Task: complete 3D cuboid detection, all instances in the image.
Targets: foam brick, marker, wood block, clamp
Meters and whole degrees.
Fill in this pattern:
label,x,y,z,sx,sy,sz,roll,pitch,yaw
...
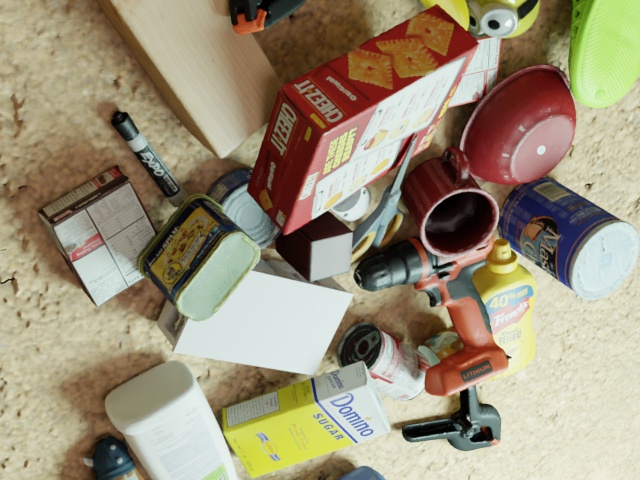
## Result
label,x,y,z,sx,sy,sz,roll,pitch,yaw
foam brick,-0.007,0.001,1.140,0.051,0.078,0.053,-14,124,-27
marker,-0.165,-0.078,1.033,0.020,0.020,0.121,-39,130,-8
wood block,-0.122,-0.186,0.953,0.090,0.090,0.206,-39,129,-7
clamp,-0.027,-0.268,0.948,0.164,0.036,0.210,27,67,-42
clamp,0.184,0.249,1.426,0.120,0.039,0.171,-34,136,10

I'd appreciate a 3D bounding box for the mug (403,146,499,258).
label,x,y,z,sx,sy,sz,roll,pitch,yaw
mug,0.143,-0.050,1.191,0.093,0.081,0.117,-7,127,-14

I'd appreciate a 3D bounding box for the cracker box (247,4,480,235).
label,x,y,z,sx,sy,sz,roll,pitch,yaw
cracker box,0.039,-0.118,1.038,0.213,0.072,0.164,-32,160,-31

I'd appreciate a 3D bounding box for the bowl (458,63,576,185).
label,x,y,z,sx,sy,sz,roll,pitch,yaw
bowl,0.238,-0.118,1.220,0.162,0.055,0.162,-22,139,-21

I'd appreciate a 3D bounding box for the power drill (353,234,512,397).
label,x,y,z,sx,sy,sz,roll,pitch,yaw
power drill,0.139,0.083,1.250,0.184,0.057,0.187,-18,99,-22

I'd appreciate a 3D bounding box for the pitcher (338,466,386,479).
label,x,y,z,sx,sy,sz,roll,pitch,yaw
pitcher,-0.012,0.380,1.324,0.242,0.145,0.149,-30,171,-19

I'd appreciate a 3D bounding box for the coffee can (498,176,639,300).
label,x,y,z,sx,sy,sz,roll,pitch,yaw
coffee can,0.299,-0.005,1.289,0.102,0.140,0.103,-15,123,-25

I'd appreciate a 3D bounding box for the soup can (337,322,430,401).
label,x,y,z,sx,sy,sz,roll,pitch,yaw
soup can,0.078,0.148,1.284,0.102,0.069,0.068,32,96,-41

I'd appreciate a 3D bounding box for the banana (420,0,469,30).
label,x,y,z,sx,sy,sz,roll,pitch,yaw
banana,0.091,-0.257,1.070,0.197,0.037,0.069,33,67,-32

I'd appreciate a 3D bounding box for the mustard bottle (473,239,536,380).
label,x,y,z,sx,sy,sz,roll,pitch,yaw
mustard bottle,0.228,0.083,1.349,0.096,0.058,0.192,-17,124,-17

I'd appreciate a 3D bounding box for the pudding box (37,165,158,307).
label,x,y,z,sx,sy,sz,roll,pitch,yaw
pudding box,-0.207,-0.002,1.037,0.090,0.039,0.113,-33,131,-15

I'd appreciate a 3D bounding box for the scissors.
label,x,y,z,sx,sy,sz,roll,pitch,yaw
scissors,0.061,-0.033,1.140,0.096,0.016,0.202,-38,160,-17

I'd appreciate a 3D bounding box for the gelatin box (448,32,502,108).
label,x,y,z,sx,sy,sz,roll,pitch,yaw
gelatin box,0.154,-0.187,1.166,0.089,0.030,0.073,-16,123,-26

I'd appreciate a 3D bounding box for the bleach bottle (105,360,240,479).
label,x,y,z,sx,sy,sz,roll,pitch,yaw
bleach bottle,-0.152,0.253,1.203,0.102,0.068,0.251,-28,130,-15

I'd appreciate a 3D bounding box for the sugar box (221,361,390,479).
label,x,y,z,sx,sy,sz,roll,pitch,yaw
sugar box,-0.016,0.209,1.235,0.176,0.048,0.093,-19,129,8

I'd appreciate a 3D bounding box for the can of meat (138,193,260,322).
label,x,y,z,sx,sy,sz,roll,pitch,yaw
can of meat,-0.116,0.018,1.028,0.102,0.084,0.057,-52,132,1

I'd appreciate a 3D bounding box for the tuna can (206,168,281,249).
label,x,y,z,sx,sy,sz,roll,pitch,yaw
tuna can,-0.077,-0.030,1.107,0.086,0.034,0.086,-15,123,-24
